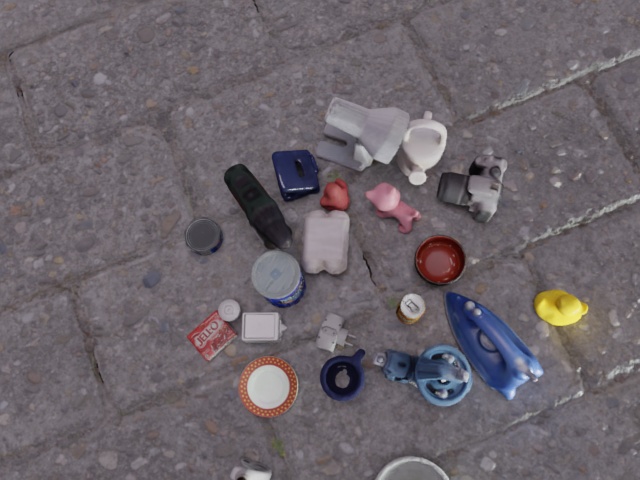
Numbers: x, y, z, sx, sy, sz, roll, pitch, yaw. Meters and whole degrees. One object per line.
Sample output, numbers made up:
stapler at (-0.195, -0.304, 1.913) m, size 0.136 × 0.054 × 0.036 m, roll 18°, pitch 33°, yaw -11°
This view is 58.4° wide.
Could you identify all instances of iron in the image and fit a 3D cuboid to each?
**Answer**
iron at (0.350, 0.199, 1.185) m, size 0.119 × 0.141 × 0.258 m, roll -37°, pitch 76°, yaw -6°

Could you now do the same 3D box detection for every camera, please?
camera at (0.341, -0.128, 1.293) m, size 0.136 × 0.101 × 0.143 m, roll 13°, pitch 77°, yaw 7°

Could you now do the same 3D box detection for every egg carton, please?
egg carton at (0.012, 0.005, 1.294) m, size 0.107 × 0.069 × 0.150 m, roll 2°, pitch 75°, yaw 4°

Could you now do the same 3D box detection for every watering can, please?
watering can at (0.229, -0.208, 1.272) m, size 0.101 × 0.194 × 0.173 m, roll -11°, pitch 75°, yaw 1°

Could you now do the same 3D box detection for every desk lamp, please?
desk lamp at (0.090, -0.235, 1.278) m, size 0.203 × 0.213 × 0.118 m, roll 18°, pitch 77°, yaw 8°

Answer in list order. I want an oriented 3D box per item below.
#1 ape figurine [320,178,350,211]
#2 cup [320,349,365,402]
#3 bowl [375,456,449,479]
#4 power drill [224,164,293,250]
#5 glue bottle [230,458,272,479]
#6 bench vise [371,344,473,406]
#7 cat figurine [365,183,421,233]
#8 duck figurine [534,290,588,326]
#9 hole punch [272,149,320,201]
ape figurine at (0.032, -0.106, 1.310) m, size 0.078 × 0.092 × 0.076 m, roll -32°, pitch 75°, yaw -5°
cup at (0.056, 0.281, 1.206) m, size 0.091 × 0.095 × 0.118 m, roll 35°, pitch 80°, yaw 12°
bowl at (0.183, 0.518, 1.146) m, size 0.167 × 0.075 × 0.167 m, roll -1°, pitch 75°, yaw 3°
power drill at (-0.120, -0.052, 1.245) m, size 0.075 × 0.208 × 0.229 m, roll -36°, pitch 76°, yaw -6°
glue bottle at (-0.144, 0.466, 1.129) m, size 0.078 × 0.173 × 0.037 m, roll 22°, pitch 78°, yaw 9°
bench vise at (0.209, 0.269, 1.134) m, size 0.207 × 0.220 × 0.121 m, roll -5°, pitch 75°, yaw 3°
cat figurine at (0.166, -0.081, 1.282) m, size 0.127 × 0.118 × 0.067 m, roll 32°, pitch 79°, yaw 11°
duck figurine at (0.515, 0.139, 1.219) m, size 0.104 × 0.086 × 0.077 m, roll 13°, pitch 76°, yaw 7°
hole punch at (-0.055, -0.158, 1.330) m, size 0.101 × 0.091 × 0.108 m, roll -16°, pitch 75°, yaw -1°
